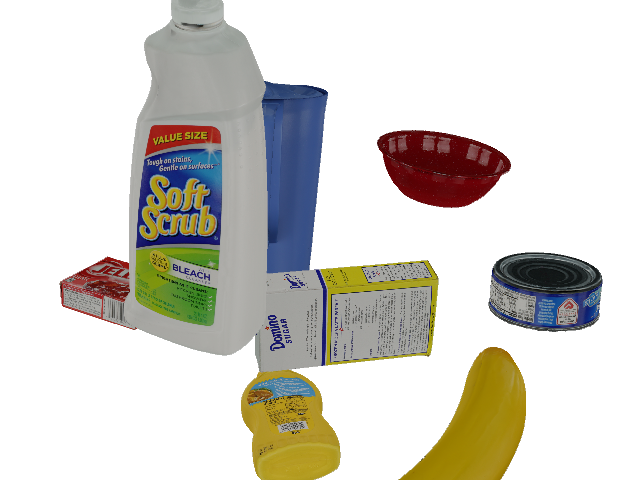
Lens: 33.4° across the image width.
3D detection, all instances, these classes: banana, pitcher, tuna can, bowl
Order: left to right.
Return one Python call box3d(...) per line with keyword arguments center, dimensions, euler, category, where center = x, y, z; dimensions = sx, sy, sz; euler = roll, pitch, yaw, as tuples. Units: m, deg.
box3d(center=(-0.063, -0.051, 1.176), dimensions=(0.145, 0.243, 0.148), euler=(16, 20, 40), category="pitcher")
box3d(center=(0.143, -0.082, 1.281), dimensions=(0.162, 0.055, 0.162), euler=(7, 23, -3), category="bowl")
box3d(center=(0.062, 0.114, 0.553), dimensions=(0.070, 0.037, 0.197), euler=(20, 40, 38), category="banana")
box3d(center=(0.175, 0.038, 0.832), dimensions=(0.086, 0.034, 0.086), euler=(1, 20, -1), category="tuna can")

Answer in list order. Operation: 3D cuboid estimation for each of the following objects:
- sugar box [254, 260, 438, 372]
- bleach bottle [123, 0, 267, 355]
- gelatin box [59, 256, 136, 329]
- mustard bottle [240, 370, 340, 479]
box3d(center=(0.024, 0.073, 1.047), dimensions=(0.176, 0.093, 0.048), euler=(-3, 28, -8), category="sugar box")
box3d(center=(-0.084, -0.046, 0.694), dimensions=(0.103, 0.251, 0.068), euler=(18, 38, 21), category="bleach bottle")
box3d(center=(-0.190, 0.048, 1.013), dimensions=(0.089, 0.030, 0.073), euler=(15, 25, 24), category="gelatin box")
box3d(center=(-0.043, 0.202, 1.248), dimensions=(0.096, 0.058, 0.192), euler=(-8, 29, -10), category="mustard bottle")
